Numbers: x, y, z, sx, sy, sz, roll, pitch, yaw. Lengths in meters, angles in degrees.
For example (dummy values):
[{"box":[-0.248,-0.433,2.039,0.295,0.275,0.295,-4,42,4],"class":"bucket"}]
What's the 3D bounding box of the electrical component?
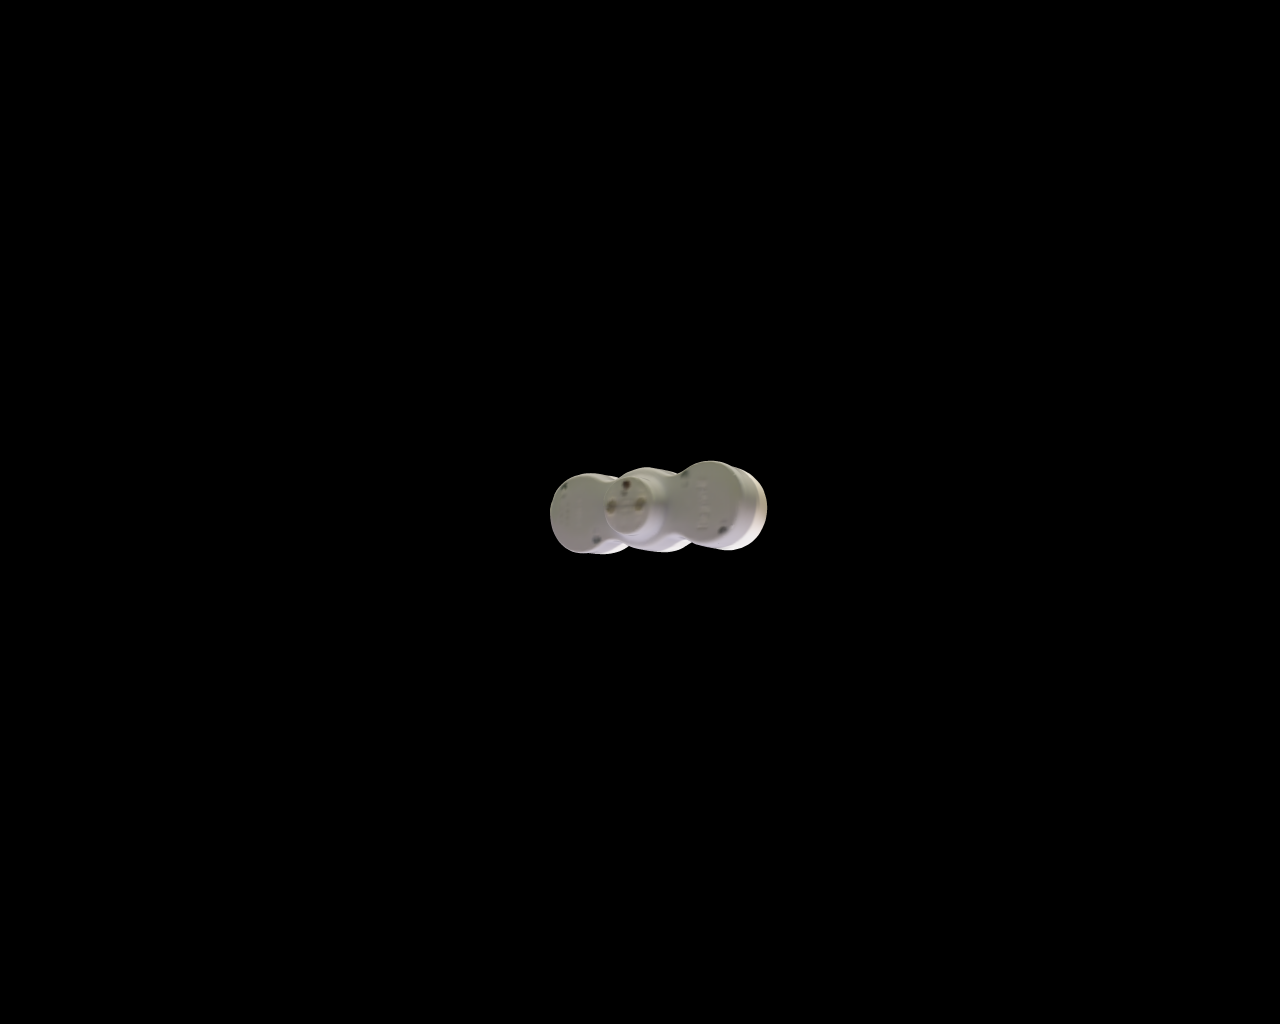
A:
[{"box":[0.001,-0.003,0.650,0.138,0.052,0.074,-4,-7,29],"class":"electrical component"}]
